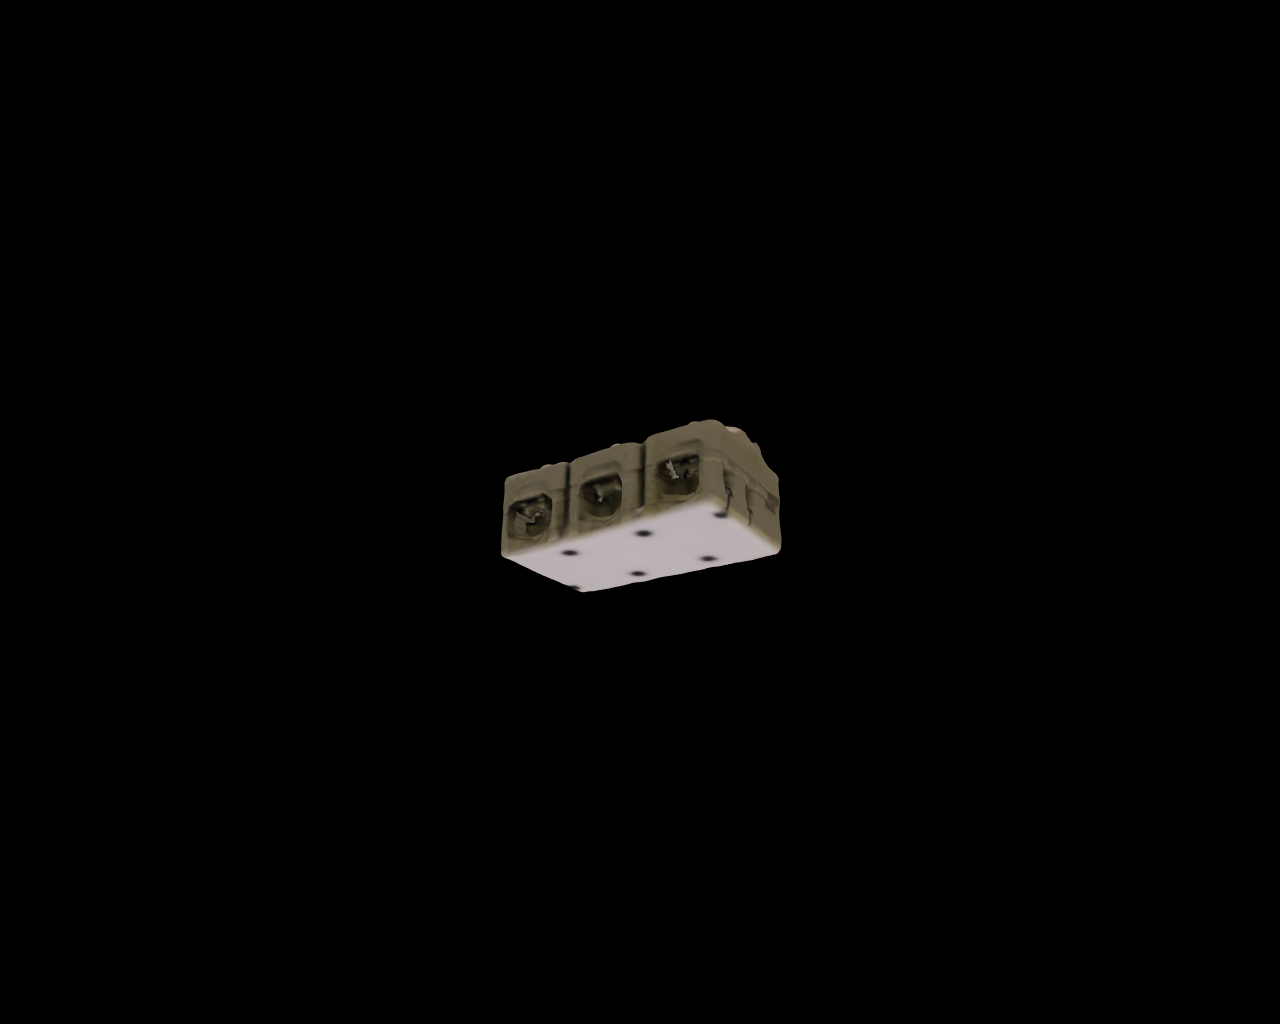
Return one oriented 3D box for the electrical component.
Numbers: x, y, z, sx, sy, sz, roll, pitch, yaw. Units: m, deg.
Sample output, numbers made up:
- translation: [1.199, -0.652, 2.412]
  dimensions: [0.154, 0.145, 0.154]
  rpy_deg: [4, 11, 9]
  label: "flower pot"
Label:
- translation: [0.001, -0.003, 0.650]
  dimensions: [0.150, 0.062, 0.089]
  rpy_deg: [-14, -27, 29]
  label: "electrical component"
